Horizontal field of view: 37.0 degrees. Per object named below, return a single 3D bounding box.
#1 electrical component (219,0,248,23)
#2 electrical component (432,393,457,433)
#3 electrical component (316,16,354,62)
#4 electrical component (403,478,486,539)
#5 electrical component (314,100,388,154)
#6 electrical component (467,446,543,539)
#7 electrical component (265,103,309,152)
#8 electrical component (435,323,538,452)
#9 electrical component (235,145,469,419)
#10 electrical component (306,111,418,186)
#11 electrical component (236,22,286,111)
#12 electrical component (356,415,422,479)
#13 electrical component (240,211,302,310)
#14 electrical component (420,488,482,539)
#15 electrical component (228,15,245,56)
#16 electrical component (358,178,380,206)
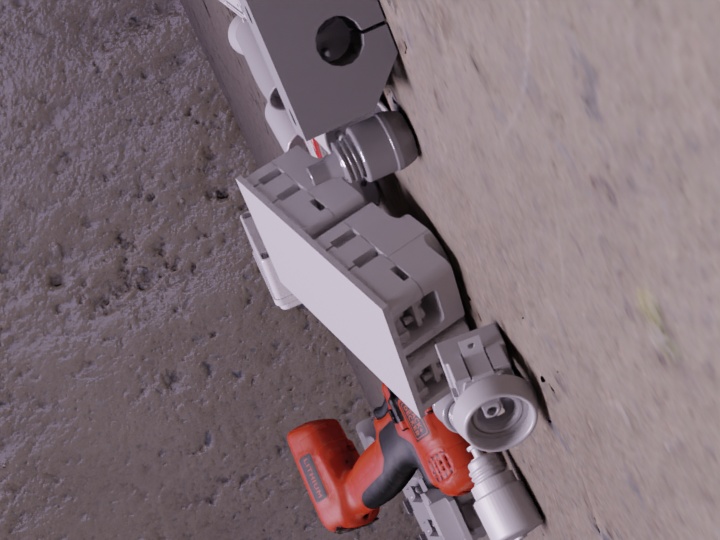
[{"bbox_3d":[-0.070,-0.207,0.691,0.096,0.061,0.061,46,162,51],"label":"electrical component"},{"bbox_3d":[0.076,0.104,0.788,0.035,0.035,0.061,67,172,-20],"label":"electrical component"},{"bbox_3d":[-0.035,-0.151,0.600,0.073,0.052,0.138,-129,15,-72],"label":"electrical component"},{"bbox_3d":[0.079,0.218,1.071,0.079,0.063,0.121,14,-145,-40],"label":"electrical component"},{"bbox_3d":[-0.015,-0.108,0.662,0.077,0.043,0.079,-126,13,-69],"label":"electrical component"},{"bbox_3d":[0.100,0.162,0.777,0.040,0.040,0.078,78,167,-69],"label":"electrical component"},{"bbox_3d":[-0.049,-0.116,0.987,0.079,0.043,0.077,61,179,-41],"label":"electrical component"},{"bbox_3d":[0.071,0.068,0.601,0.055,0.048,0.066,-108,-2,-55],"label":"electrical component"},{"bbox_3d":[0.000,0.000,0.733,0.186,0.060,0.105,41,159,44],"label":"electrical component"},{"bbox_3d":[0.000,-0.065,0.606,0.035,0.061,0.035,155,90,-85],"label":"electrical component"},{"bbox_3d":[-0.069,-0.170,0.925,0.079,0.044,0.077,76,168,-64],"label":"electrical component"},{"bbox_3d":[0.050,0.160,1.015,0.055,0.089,0.050,71,173,-47],"label":"electrical component"},{"bbox_3d":[-0.042,-0.028,0.961,0.108,0.109,0.056,-123,12,-60],"label":"electrical component"},{"bbox_3d":[0.092,0.205,0.937,0.042,0.064,0.081,64,175,-4],"label":"electrical component"},{"bbox_3d":[-0.093,-0.212,1.004,0.065,0.044,0.044,50,165,54],"label":"electrical component"},{"bbox_3d":[-0.009,-0.057,0.844,0.055,0.045,0.045,-162,48,-83],"label":"electrical component"}]
